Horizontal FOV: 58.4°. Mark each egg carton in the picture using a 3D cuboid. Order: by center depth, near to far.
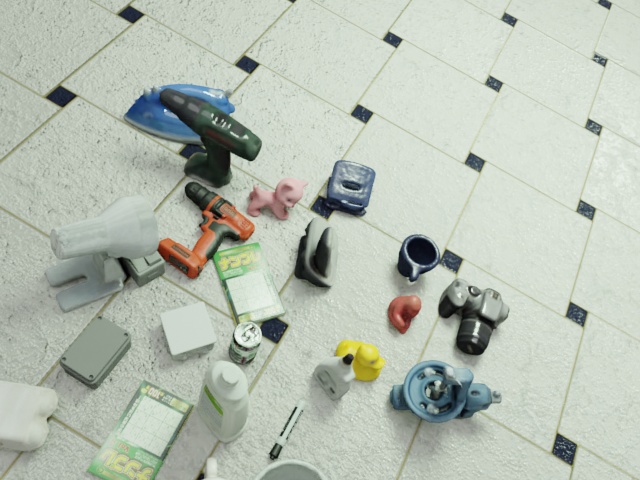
[{"bbox_3d":[-0.527,0.295,0.965,0.150,0.069,0.107,11,59,-9],"label":"egg carton"}]

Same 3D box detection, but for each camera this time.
[{"bbox_3d":[0.335,0.171,1.254,0.143,0.100,0.137,27,58,1],"label":"camera"}]

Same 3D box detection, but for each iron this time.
[{"bbox_3d":[-0.322,-0.311,1.322,0.259,0.141,0.118,3,61,-14],"label":"iron"}]

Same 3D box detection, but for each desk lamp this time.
[{"bbox_3d":[-0.408,0.021,1.068,0.204,0.213,0.118,-25,70,-26],"label":"desk lamp"}]

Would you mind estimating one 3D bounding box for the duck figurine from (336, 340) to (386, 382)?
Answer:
[{"bbox_3d":[0.086,0.235,1.158,0.104,0.086,0.078,33,58,5],"label":"duck figurine"}]

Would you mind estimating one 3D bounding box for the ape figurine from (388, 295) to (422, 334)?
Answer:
[{"bbox_3d":[0.189,0.149,1.232,0.078,0.092,0.076,-16,66,-23],"label":"ape figurine"}]

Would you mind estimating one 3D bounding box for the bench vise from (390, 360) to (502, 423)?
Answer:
[{"bbox_3d":[0.259,0.277,1.103,0.208,0.219,0.121,-9,64,-20],"label":"bench vise"}]

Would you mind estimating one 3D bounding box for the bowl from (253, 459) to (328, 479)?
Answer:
[{"bbox_3d":[-0.056,0.472,0.991,0.167,0.074,0.167,7,60,-12],"label":"bowl"}]

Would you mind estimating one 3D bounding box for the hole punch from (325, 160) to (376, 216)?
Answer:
[{"bbox_3d":[0.073,-0.123,1.354,0.109,0.091,0.101,14,59,-7],"label":"hole punch"}]

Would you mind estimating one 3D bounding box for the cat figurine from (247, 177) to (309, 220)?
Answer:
[{"bbox_3d":[-0.093,-0.103,1.282,0.128,0.117,0.067,5,60,-13],"label":"cat figurine"}]

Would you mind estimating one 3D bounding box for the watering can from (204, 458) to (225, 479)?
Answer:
[{"bbox_3d":[-0.168,0.440,0.908,0.101,0.194,0.172,-21,68,-24],"label":"watering can"}]

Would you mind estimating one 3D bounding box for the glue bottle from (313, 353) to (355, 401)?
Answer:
[{"bbox_3d":[0.036,0.248,1.085,0.037,0.173,0.078,-29,72,-27],"label":"glue bottle"}]

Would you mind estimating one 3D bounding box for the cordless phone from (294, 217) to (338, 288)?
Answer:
[{"bbox_3d":[0.011,0.004,1.209,0.094,0.185,0.147,9,59,-10],"label":"cordless phone"}]

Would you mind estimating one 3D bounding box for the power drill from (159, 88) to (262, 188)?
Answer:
[{"bbox_3d":[-0.243,-0.213,1.248,0.229,0.208,0.076,22,58,-2],"label":"power drill"}]

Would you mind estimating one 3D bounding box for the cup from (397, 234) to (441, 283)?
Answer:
[{"bbox_3d":[0.210,0.057,1.288,0.091,0.095,0.118,21,58,-3],"label":"cup"}]
